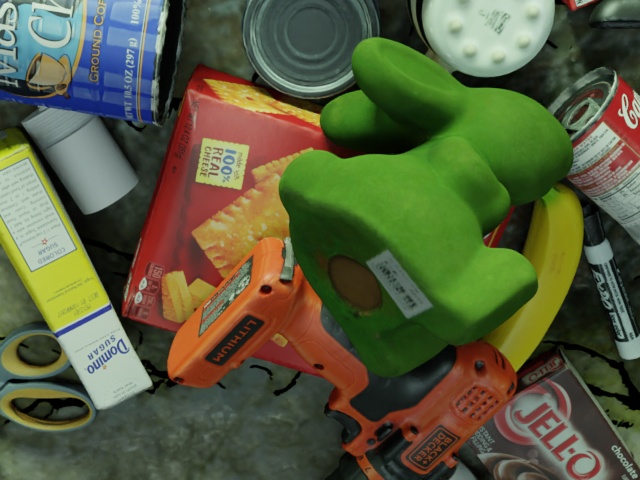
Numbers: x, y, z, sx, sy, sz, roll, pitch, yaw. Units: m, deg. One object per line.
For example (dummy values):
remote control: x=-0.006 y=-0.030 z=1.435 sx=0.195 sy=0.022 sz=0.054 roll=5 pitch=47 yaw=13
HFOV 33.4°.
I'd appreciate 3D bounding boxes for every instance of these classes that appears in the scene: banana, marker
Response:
banana: x=0.134 y=0.035 z=0.713 sx=0.069 sy=0.037 sz=0.198 roll=-4 pitch=126 yaw=-26
marker: x=0.196 y=0.028 z=0.726 sx=0.020 sy=0.020 sz=0.121 roll=-21 pitch=112 yaw=10

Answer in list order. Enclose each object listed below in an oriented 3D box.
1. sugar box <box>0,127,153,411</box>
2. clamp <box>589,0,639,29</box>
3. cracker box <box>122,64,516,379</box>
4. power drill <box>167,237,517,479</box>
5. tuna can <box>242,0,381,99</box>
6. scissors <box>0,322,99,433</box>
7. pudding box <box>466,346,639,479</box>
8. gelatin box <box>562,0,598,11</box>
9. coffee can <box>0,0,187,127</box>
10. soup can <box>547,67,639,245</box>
sugar box: x=-0.171 y=0.018 z=0.687 sx=0.048 sy=0.093 sz=0.176 roll=-26 pitch=111 yaw=-13
clamp: x=0.274 y=-0.131 z=0.625 sx=0.210 sy=0.036 sz=0.164 roll=-44 pitch=95 yaw=2
cracker box: x=-0.005 y=0.001 z=0.691 sx=0.213 sy=0.072 sz=0.164 roll=18 pitch=113 yaw=-7
power drill: x=0.001 y=0.099 z=0.668 sx=0.187 sy=0.057 sz=0.185 roll=35 pitch=111 yaw=-19
tuna can: x=-0.005 y=-0.130 z=0.653 sx=0.086 sy=0.033 sz=0.086 roll=1 pitch=114 yaw=1
scissors: x=-0.258 y=0.094 z=0.769 sx=0.201 sy=0.016 sz=0.096 roll=10 pitch=112 yaw=-3
pudding box: x=0.164 y=0.145 z=0.768 sx=0.090 sy=0.039 sz=0.113 roll=-33 pitch=109 yaw=14
gelatin box: x=0.175 y=-0.187 z=0.626 sx=0.089 sy=0.030 sz=0.073 roll=-21 pitch=113 yaw=10
coffee can: x=-0.154 y=-0.127 z=0.620 sx=0.140 sy=0.103 sz=0.103 roll=9 pitch=114 yaw=-3
soup can: x=0.191 y=-0.049 z=0.666 sx=0.102 sy=0.068 sz=0.069 roll=39 pitch=109 yaw=-15
